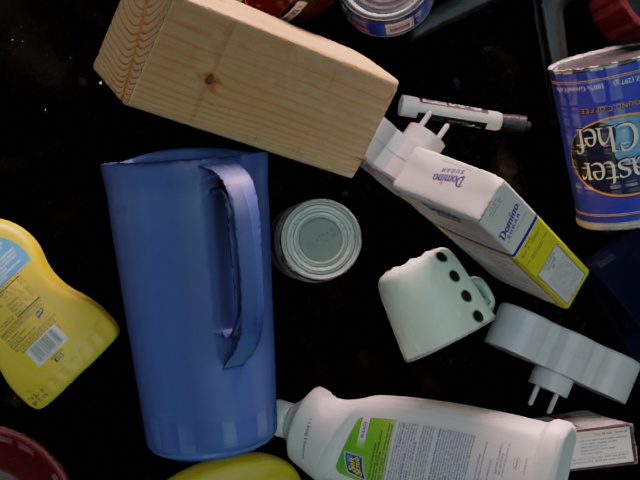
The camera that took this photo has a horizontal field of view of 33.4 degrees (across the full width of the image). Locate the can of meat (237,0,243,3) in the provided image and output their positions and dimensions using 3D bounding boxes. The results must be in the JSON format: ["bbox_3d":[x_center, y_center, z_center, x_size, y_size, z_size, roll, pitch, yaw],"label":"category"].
[{"bbox_3d":[-0.112,-0.209,0.889,0.084,0.057,0.102,3,88,15],"label":"can of meat"}]

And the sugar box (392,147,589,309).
[{"bbox_3d":[0.143,-0.009,0.869,0.048,0.093,0.176,-57,138,-7],"label":"sugar box"}]

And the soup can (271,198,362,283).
[{"bbox_3d":[-0.006,0.001,0.888,0.068,0.102,0.068,0,89,-8],"label":"soup can"}]

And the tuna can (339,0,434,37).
[{"bbox_3d":[0.057,-0.222,0.924,0.086,0.033,0.086,-2,79,7],"label":"tuna can"}]

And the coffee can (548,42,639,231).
[{"bbox_3d":[0.259,-0.090,0.913,0.102,0.103,0.140,-16,104,-8],"label":"coffee can"}]

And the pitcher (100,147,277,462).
[{"bbox_3d":[-0.093,0.048,0.848,0.145,0.149,0.243,-4,97,15],"label":"pitcher"}]

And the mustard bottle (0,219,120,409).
[{"bbox_3d":[-0.262,0.040,0.873,0.096,0.058,0.191,-44,95,-1],"label":"mustard bottle"}]

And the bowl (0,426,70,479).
[{"bbox_3d":[-0.276,0.230,0.862,0.162,0.055,0.162,2,82,-12],"label":"bowl"}]

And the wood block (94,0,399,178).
[{"bbox_3d":[-0.055,-0.129,0.830,0.205,0.090,0.091,16,109,-35],"label":"wood block"}]

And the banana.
[{"bbox_3d":[-0.100,0.224,0.902,0.197,0.037,0.069,-17,91,-8],"label":"banana"}]

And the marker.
[{"bbox_3d":[0.130,-0.111,0.952,0.121,0.020,0.020,9,87,-8],"label":"marker"}]

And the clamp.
[{"bbox_3d":[0.180,-0.231,0.953,0.164,0.036,0.210,20,90,-8],"label":"clamp"}]

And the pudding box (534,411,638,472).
[{"bbox_3d":[0.201,0.176,0.919,0.113,0.090,0.039,-7,89,-9],"label":"pudding box"}]

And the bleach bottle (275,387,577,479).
[{"bbox_3d":[0.072,0.166,0.867,0.251,0.068,0.102,12,86,25],"label":"bleach bottle"}]

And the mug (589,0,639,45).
[{"bbox_3d":[0.300,-0.226,0.947,0.117,0.081,0.093,-39,94,-7],"label":"mug"}]
